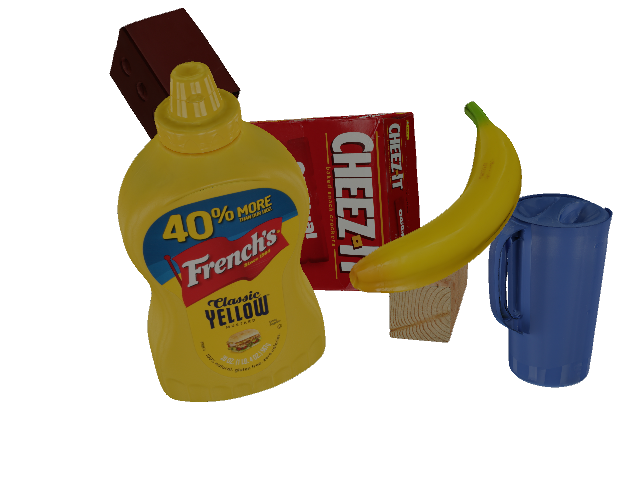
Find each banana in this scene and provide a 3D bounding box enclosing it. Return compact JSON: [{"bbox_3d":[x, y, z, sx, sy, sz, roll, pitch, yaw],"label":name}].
[{"bbox_3d":[0.092,-0.019,0.733,0.070,0.037,0.197,24,50,16],"label":"banana"}]

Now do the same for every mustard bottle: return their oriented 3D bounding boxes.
[{"bbox_3d":[-0.052,-0.004,0.547,0.096,0.191,0.058,-13,39,-9],"label":"mustard bottle"}]

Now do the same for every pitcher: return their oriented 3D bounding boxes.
[{"bbox_3d":[0.299,0.069,1.409,0.149,0.243,0.145,4,21,13],"label":"pitcher"}]

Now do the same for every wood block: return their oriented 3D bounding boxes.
[{"bbox_3d":[0.168,0.068,1.629,0.091,0.090,0.206,4,22,14],"label":"wood block"}]

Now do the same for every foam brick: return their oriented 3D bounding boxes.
[{"bbox_3d":[-0.100,-0.108,0.723,0.051,0.078,0.053,-25,-18,-30],"label":"foam brick"}]

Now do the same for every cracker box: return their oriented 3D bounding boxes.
[{"bbox_3d":[-0.014,-0.037,1.032,0.214,0.164,0.072,1,11,32],"label":"cracker box"}]
